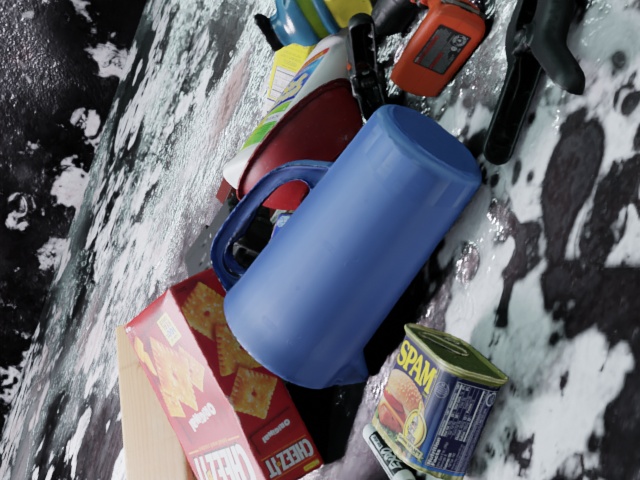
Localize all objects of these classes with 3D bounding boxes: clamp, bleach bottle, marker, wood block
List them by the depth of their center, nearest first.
[{"bbox_3d":[0.176,-0.152,0.839,0.120,0.039,0.171,-29,45,59],"label":"clamp"},{"bbox_3d":[0.060,0.182,0.854,0.020,0.020,0.121,-66,21,11],"label":"marker"},{"bbox_3d":[0.052,-0.155,1.106,0.210,0.036,0.164,-99,-4,-77],"label":"clamp"},{"bbox_3d":[-0.161,0.190,1.189,0.091,0.090,0.206,-22,63,27],"label":"wood block"},{"bbox_3d":[-0.013,-0.162,1.234,0.103,0.068,0.250,-17,39,59],"label":"bleach bottle"}]

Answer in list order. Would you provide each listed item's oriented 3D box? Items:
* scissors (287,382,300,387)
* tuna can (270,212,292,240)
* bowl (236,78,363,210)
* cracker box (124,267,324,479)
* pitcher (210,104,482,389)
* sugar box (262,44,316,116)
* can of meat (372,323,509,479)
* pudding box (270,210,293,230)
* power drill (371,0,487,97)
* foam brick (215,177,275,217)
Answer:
[{"bbox_3d":[-0.053,0.125,1.197,0.202,0.016,0.096,-24,50,62],"label":"scissors"},{"bbox_3d":[-0.007,0.001,1.094,0.086,0.086,0.034,-5,65,68],"label":"tuna can"},{"bbox_3d":[-0.007,-0.082,1.057,0.162,0.055,0.162,-44,-13,-13],"label":"bowl"},{"bbox_3d":[-0.103,0.149,1.055,0.214,0.072,0.164,64,149,4],"label":"cracker box"},{"bbox_3d":[0.021,-0.002,0.934,0.243,0.149,0.145,-54,38,24],"label":"pitcher"},{"bbox_3d":[-0.030,-0.232,1.341,0.176,0.048,0.093,106,-176,-61],"label":"sugar box"},{"bbox_3d":[0.086,0.120,0.794,0.102,0.057,0.084,-137,65,-69],"label":"can of meat"},{"bbox_3d":[-0.012,-0.048,1.188,0.114,0.039,0.090,-43,17,54],"label":"pudding box"},{"bbox_3d":[0.104,-0.233,1.067,0.185,0.057,0.187,125,154,-44],"label":"power drill"},{"bbox_3d":[-0.084,-0.059,1.354,0.053,0.078,0.051,-66,20,6],"label":"foam brick"}]
